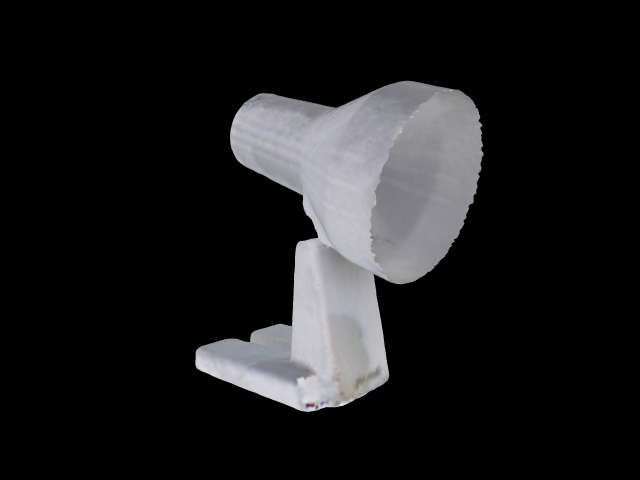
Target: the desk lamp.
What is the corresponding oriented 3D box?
[{"bbox_3d":[0.004,0.001,0.400,0.202,0.213,0.118,5,8,40],"label":"desk lamp"}]
